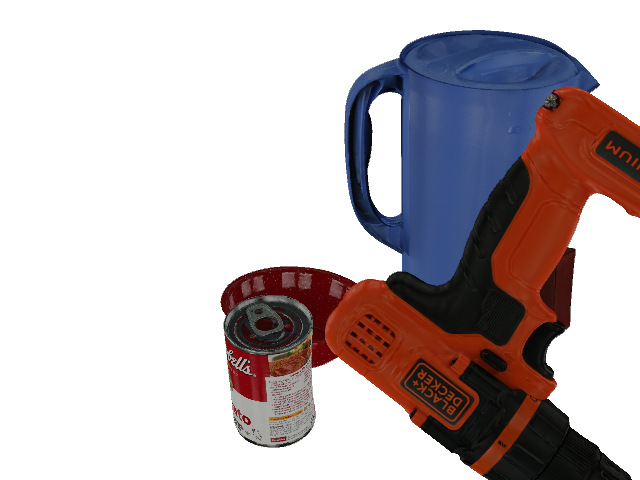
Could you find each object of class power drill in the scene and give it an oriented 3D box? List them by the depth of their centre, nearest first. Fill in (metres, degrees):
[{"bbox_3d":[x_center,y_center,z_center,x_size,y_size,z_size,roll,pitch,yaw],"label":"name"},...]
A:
[{"bbox_3d":[0.120,0.034,0.528,0.184,0.188,0.057,36,11,5],"label":"power drill"}]

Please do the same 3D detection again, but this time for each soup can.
[{"bbox_3d":[-0.038,0.102,0.832,0.068,0.102,0.068,-1,36,1],"label":"soup can"}]

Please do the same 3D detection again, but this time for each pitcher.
[{"bbox_3d":[0.112,-0.034,0.837,0.149,0.243,0.144,23,35,34],"label":"pitcher"}]

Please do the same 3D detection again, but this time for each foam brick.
[{"bbox_3d":[0.202,0.045,0.994,0.053,0.078,0.051,9,16,31],"label":"foam brick"}]

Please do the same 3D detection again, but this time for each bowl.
[{"bbox_3d":[-0.024,0.088,1.122,0.162,0.055,0.162,3,26,-2],"label":"bowl"}]
